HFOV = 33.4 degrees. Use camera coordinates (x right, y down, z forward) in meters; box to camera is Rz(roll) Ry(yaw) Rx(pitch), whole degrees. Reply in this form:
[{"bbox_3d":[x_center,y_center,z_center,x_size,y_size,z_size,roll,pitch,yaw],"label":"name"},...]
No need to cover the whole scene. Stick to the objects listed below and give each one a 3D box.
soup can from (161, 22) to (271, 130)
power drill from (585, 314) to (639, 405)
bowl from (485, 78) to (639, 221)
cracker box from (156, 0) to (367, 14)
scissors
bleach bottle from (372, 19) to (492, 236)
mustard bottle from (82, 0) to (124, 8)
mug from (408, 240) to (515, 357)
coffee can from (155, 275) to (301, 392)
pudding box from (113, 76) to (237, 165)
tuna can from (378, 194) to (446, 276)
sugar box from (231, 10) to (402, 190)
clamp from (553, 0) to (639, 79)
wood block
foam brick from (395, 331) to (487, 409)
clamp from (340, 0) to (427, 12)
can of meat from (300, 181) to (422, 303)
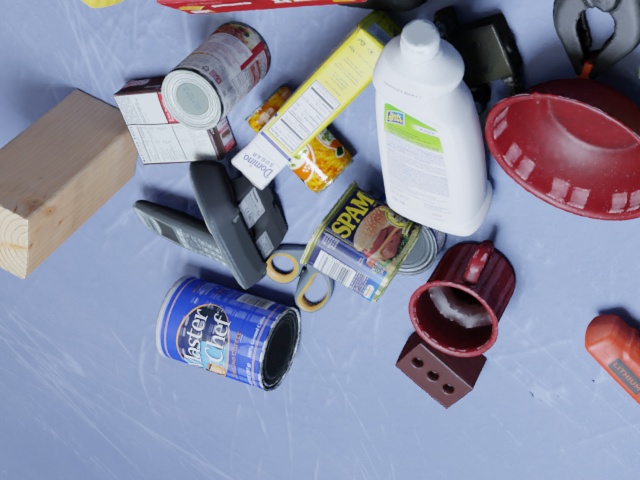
[{"bbox_3d":[-0.100,-0.159,1.037,0.069,0.102,0.068,16,132,19],"label":"soup can"},{"bbox_3d":[0.339,0.072,0.982,0.184,0.057,0.188,46,134,-8],"label":"power drill"},{"bbox_3d":[0.224,-0.087,0.908,0.162,0.055,0.162,27,157,13],"label":"bowl"},{"bbox_3d":[-0.050,-0.295,0.846,0.164,0.072,0.214,1,94,21],"label":"cracker box"},{"bbox_3d":[-0.008,0.001,1.167,0.096,0.016,0.202,27,133,11],"label":"scissors"},{"bbox_3d":[0.099,-0.097,0.922,0.103,0.068,0.251,20,157,17],"label":"bleach bottle"},{"bbox_3d":[-0.169,-0.305,0.969,0.058,0.096,0.192,37,135,2],"label":"mustard bottle"},{"bbox_3d":[0.148,0.048,1.062,0.093,0.081,0.117,23,133,14],"label":"mug"},{"bbox_3d":[-0.107,0.108,1.249,0.140,0.102,0.103,16,131,20],"label":"coffee can"},{"bbox_3d":[-0.155,-0.128,1.140,0.114,0.039,0.090,1,126,33],"label":"pudding box"},{"bbox_3d":[0.085,-0.007,1.091,0.086,0.033,0.086,17,131,20],"label":"tuna can"},{"bbox_3d":[0.000,-0.128,0.969,0.048,0.093,0.176,42,115,-5],"label":"sugar box"},{"bbox_3d":[0.237,-0.202,0.842,0.120,0.039,0.171,19,138,31],"label":"clamp"},{"bbox_3d":[-0.289,-0.065,1.153,0.091,0.205,0.090,27,134,10],"label":"wood block"},{"bbox_3d":[0.131,0.132,1.159,0.078,0.051,0.053,40,134,-2],"label":"foam brick"},{"bbox_3d":[0.071,-0.247,0.880,0.210,0.036,0.164,-5,136,48],"label":"clamp"},{"bbox_3d":[0.042,0.003,1.029,0.084,0.102,0.058,32,134,6],"label":"can of meat"}]
